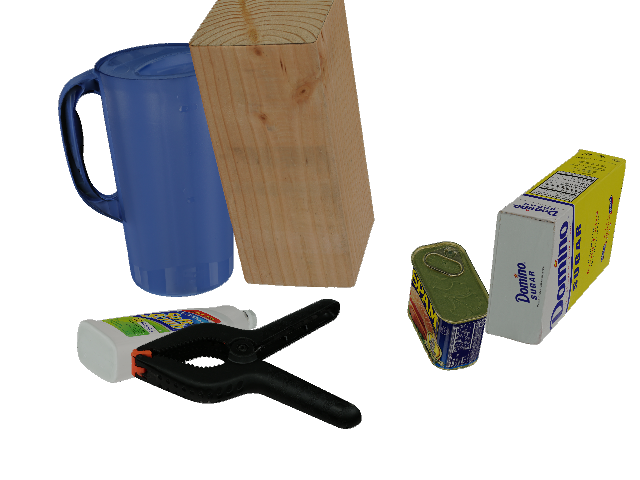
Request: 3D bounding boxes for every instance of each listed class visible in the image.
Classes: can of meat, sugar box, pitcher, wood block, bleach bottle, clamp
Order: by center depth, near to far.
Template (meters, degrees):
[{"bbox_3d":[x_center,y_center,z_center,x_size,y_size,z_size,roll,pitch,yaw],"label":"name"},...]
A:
[{"bbox_3d":[0.175,0.000,0.778,0.048,0.093,0.176,13,25,24],"label":"sugar box"},{"bbox_3d":[-0.022,-0.073,0.784,0.090,0.206,0.090,2,38,16],"label":"wood block"},{"bbox_3d":[-0.065,0.117,0.977,0.209,0.036,0.164,-4,36,-13],"label":"clamp"},{"bbox_3d":[0.125,0.067,1.062,0.057,0.102,0.084,-12,-42,-12],"label":"can of meat"},{"bbox_3d":[-0.158,-0.069,1.074,0.149,0.243,0.144,11,27,26],"label":"pitcher"},{"bbox_3d":[-0.198,0.128,1.460,0.250,0.068,0.103,-11,25,-41],"label":"bleach bottle"}]
